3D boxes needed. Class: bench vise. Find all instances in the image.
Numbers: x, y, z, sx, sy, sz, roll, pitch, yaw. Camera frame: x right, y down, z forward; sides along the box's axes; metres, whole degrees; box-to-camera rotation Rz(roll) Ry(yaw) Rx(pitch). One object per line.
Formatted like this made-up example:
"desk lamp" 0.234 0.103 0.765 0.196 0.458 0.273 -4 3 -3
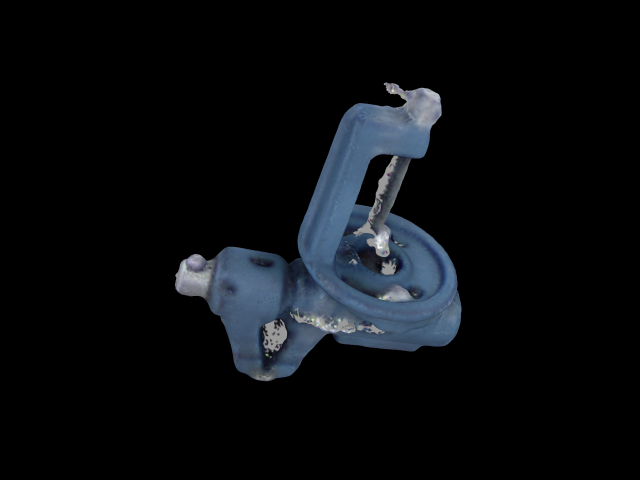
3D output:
"bench vise" 0.008 0.008 0.391 0.208 0.220 0.121 -16 42 -18
